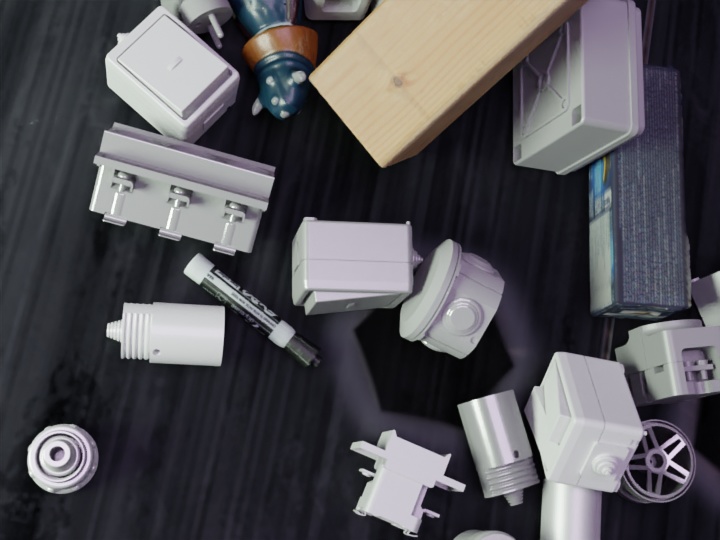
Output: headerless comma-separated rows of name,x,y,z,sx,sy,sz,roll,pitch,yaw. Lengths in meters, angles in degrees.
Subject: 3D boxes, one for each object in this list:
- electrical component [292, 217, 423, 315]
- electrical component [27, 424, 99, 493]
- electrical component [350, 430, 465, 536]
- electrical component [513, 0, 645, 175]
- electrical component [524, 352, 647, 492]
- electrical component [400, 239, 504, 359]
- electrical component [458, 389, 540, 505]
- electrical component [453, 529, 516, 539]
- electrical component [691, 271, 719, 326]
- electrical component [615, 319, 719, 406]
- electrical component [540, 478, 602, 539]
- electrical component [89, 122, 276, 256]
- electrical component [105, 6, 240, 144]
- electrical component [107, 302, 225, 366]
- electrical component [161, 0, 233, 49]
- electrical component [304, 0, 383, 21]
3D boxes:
electrical component,0.000,0.000,0.795,0.096,0.061,0.061,2,77,-11
electrical component,-0.202,0.126,0.725,0.048,0.062,0.048,3,76,-11
electrical component,0.029,0.154,0.775,0.081,0.042,0.063,24,75,-4
electrical component,0.167,-0.142,0.835,0.056,0.109,0.108,7,75,-20
electrical component,0.161,0.113,0.778,0.061,0.061,0.096,11,32,-8
electrical component,0.066,0.022,0.795,0.051,0.080,0.080,26,73,-10
electrical component,0.104,0.133,0.794,0.043,0.043,0.081,-13,80,-14
electrical component,0.090,0.208,0.767,0.045,0.055,0.045,3,77,-11
electrical component,0.312,0.018,0.835,0.062,0.096,0.061,-21,82,-15
electrical component,0.235,0.070,0.811,0.050,0.089,0.055,-4,78,-12
electrical component,0.154,0.196,0.789,0.043,0.043,0.081,8,75,-9
electrical component,-0.129,-0.057,0.779,0.121,0.078,0.063,15,104,-7
electrical component,-0.145,-0.148,0.802,0.096,0.061,0.061,41,73,0
electrical component,-0.139,0.045,0.767,0.081,0.043,0.043,4,76,-10
electrical component,-0.121,-0.205,0.812,0.043,0.077,0.079,-23,82,-16
electrical component,0.004,-0.296,0.867,0.105,0.060,0.186,-2,77,-12
